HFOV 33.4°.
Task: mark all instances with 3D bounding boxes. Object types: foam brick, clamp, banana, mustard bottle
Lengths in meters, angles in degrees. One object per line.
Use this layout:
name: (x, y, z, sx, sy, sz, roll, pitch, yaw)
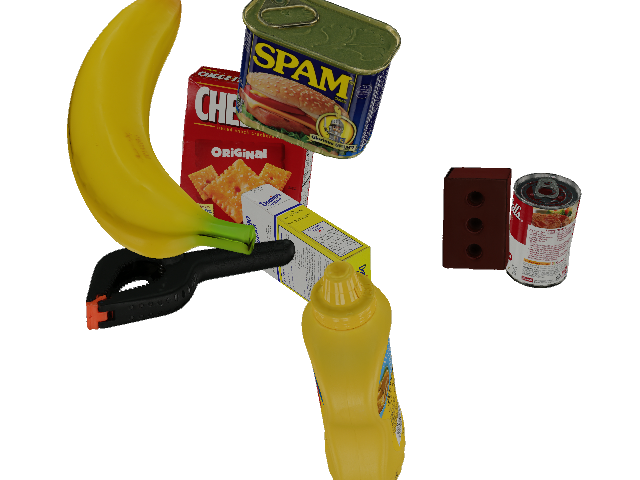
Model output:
foam brick: (0.129, -0.019, 0.879, 0.053, 0.078, 0.051, 2, 15, 13)
clamp: (-0.148, 0.018, 0.989, 0.165, 0.036, 0.209, 25, 37, 31)
banana: (-0.084, -0.055, 0.500, 0.069, 0.037, 0.198, -5, 46, -16)
mustard bottle: (0.023, 0.085, 0.712, 0.058, 0.096, 0.191, -1, -45, 8)

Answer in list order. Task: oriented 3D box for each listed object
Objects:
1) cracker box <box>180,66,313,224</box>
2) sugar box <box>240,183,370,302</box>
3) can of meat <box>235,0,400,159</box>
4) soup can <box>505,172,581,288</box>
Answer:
cracker box: (-0.095, -0.105, 1.392, 0.164, 0.214, 0.072, 10, 23, 7)
sugar box: (-0.017, 0.013, 1.168, 0.048, 0.093, 0.176, -25, 41, -29)
can of meat: (-0.006, -0.110, 0.719, 0.102, 0.084, 0.057, 23, 47, 9)
soup can: (0.230, -0.010, 1.111, 0.068, 0.102, 0.068, 0, 34, 0)
